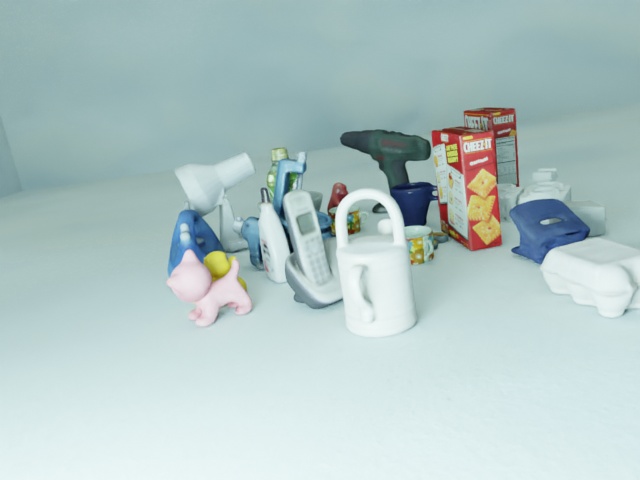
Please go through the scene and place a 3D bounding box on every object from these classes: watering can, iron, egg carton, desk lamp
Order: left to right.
[{"bbox_3d":[-0.249,0.010,1.112,0.119,0.141,0.258,-11,15,-9],"label":"iron"},{"bbox_3d":[-0.212,-0.086,1.304,0.203,0.214,0.117,-13,16,-15],"label":"desk lamp"},{"bbox_3d":[0.073,0.022,0.786,0.101,0.194,0.173,-8,15,3],"label":"watering can"},{"bbox_3d":[0.377,0.046,0.767,0.107,0.069,0.150,-13,16,-14],"label":"egg carton"}]

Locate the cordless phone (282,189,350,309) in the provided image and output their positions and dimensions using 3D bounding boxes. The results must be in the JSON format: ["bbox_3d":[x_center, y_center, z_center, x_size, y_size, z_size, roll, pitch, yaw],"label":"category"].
[{"bbox_3d":[0.008,0.003,0.909,0.093,0.185,0.148,6,21,43],"label":"cordless phone"}]

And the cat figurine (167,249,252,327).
[{"bbox_3d":[-0.179,0.069,0.902,0.128,0.118,0.067,-17,17,-27],"label":"cat figurine"}]

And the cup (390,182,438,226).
[{"bbox_3d":[0.217,-0.074,1.251,0.117,0.095,0.092,-1,17,26],"label":"cup"}]

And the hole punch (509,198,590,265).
[{"bbox_3d":[0.383,-0.017,0.953,0.109,0.091,0.101,-12,16,-13],"label":"hole punch"}]

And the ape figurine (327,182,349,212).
[{"bbox_3d":[0.053,-0.099,1.440,0.076,0.092,0.078,-4,16,17],"label":"ape figurine"}]

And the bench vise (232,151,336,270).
[{"bbox_3d":[-0.074,-0.053,1.096,0.207,0.220,0.121,-9,15,0],"label":"bench vise"}]

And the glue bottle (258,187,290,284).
[{"bbox_3d":[-0.088,-0.011,1.040,0.037,0.173,0.078,-16,17,-25],"label":"glue bottle"}]

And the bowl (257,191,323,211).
[{"bbox_3d":[-0.070,-0.069,1.432,0.167,0.075,0.167,-8,15,2],"label":"bowl"}]

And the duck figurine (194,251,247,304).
[{"bbox_3d":[-0.178,0.063,0.985,0.077,0.086,0.105,6,21,43],"label":"duck figurine"}]

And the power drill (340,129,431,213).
[{"bbox_3d":[0.167,-0.177,1.436,0.229,0.208,0.076,-2,17,24],"label":"power drill"}]
